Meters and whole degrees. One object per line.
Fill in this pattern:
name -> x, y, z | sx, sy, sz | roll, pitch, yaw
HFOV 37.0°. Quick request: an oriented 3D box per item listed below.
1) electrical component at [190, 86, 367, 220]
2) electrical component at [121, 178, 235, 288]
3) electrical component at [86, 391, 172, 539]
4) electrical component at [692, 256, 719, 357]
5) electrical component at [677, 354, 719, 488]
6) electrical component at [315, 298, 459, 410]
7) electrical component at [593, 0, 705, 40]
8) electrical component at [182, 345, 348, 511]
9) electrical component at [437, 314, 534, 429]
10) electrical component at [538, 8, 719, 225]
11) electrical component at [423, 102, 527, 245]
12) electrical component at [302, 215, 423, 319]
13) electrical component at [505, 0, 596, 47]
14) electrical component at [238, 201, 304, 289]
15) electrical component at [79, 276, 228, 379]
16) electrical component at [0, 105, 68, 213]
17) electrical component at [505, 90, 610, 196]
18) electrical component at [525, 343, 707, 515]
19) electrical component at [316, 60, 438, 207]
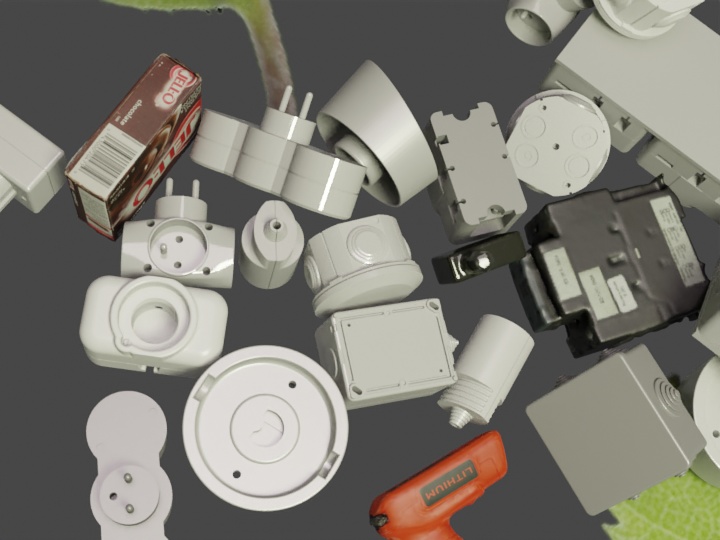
electrical component -> -0.054, -0.092, 0.757 | 0.138, 0.052, 0.073 | 24, 99, 30
electrical component -> -0.128, -0.028, 0.765 | 0.077, 0.044, 0.079 | 3, 74, -9
electrical component -> -0.148, 0.146, 0.694 | 0.052, 0.073, 0.138 | -4, 74, -11
electrical component -> 0.316, 0.014, 0.772 | 0.105, 0.060, 0.186 | 38, 39, 3
electrical component -> 0.280, 0.111, 0.784 | 0.108, 0.060, 0.108 | 3, 73, -9
electrical component -> 0.022, 0.060, 0.759 | 0.096, 0.061, 0.061 | -8, 76, -20
electrical component -> 0.218, -0.218, 0.805 | 0.080, 0.051, 0.080 | 3, 80, -19
electrical component -> -0.066, 0.110, 0.726 | 0.108, 0.060, 0.108 | 3, 73, -9
electrical component -> 0.087, 0.077, 0.771 | 0.043, 0.043, 0.081 | 32, 71, 1
electrical component -> 0.248, -0.133, 0.852 | 0.186, 0.060, 0.105 | 37, 71, 3
electrical component -> 0.082, -0.070, 0.807 | 0.050, 0.055, 0.089 | -14, 76, -13
electrical component -> 0.000, 0.000, 0.761 | 0.080, 0.080, 0.051 | -15, 72, -14
electrical component -> 0.165, -0.224, 0.857 | 0.044, 0.079, 0.077 | 44, 69, -27
electrical component -> -0.062, -0.018, 0.755 | 0.043, 0.081, 0.043 | 3, 73, -9
electrical component -> -0.140, 0.039, 0.736 | 0.095, 0.059, 0.053 | 9, 72, -7
electrical component -> -0.255, -0.066, 0.754 | 0.066, 0.047, 0.076 | 36, 71, 3
electrical component -> 0.149, -0.095, 0.814 | 0.080, 0.051, 0.080 | 2, 102, 11
electrical component -> 0.180, 0.109, 0.750 | 0.048, 0.100, 0.099 | -15, 71, -53
electrical component -> 0.016, -0.097, 0.785 | 0.064, 0.099, 0.099 | -43, 84, -12
